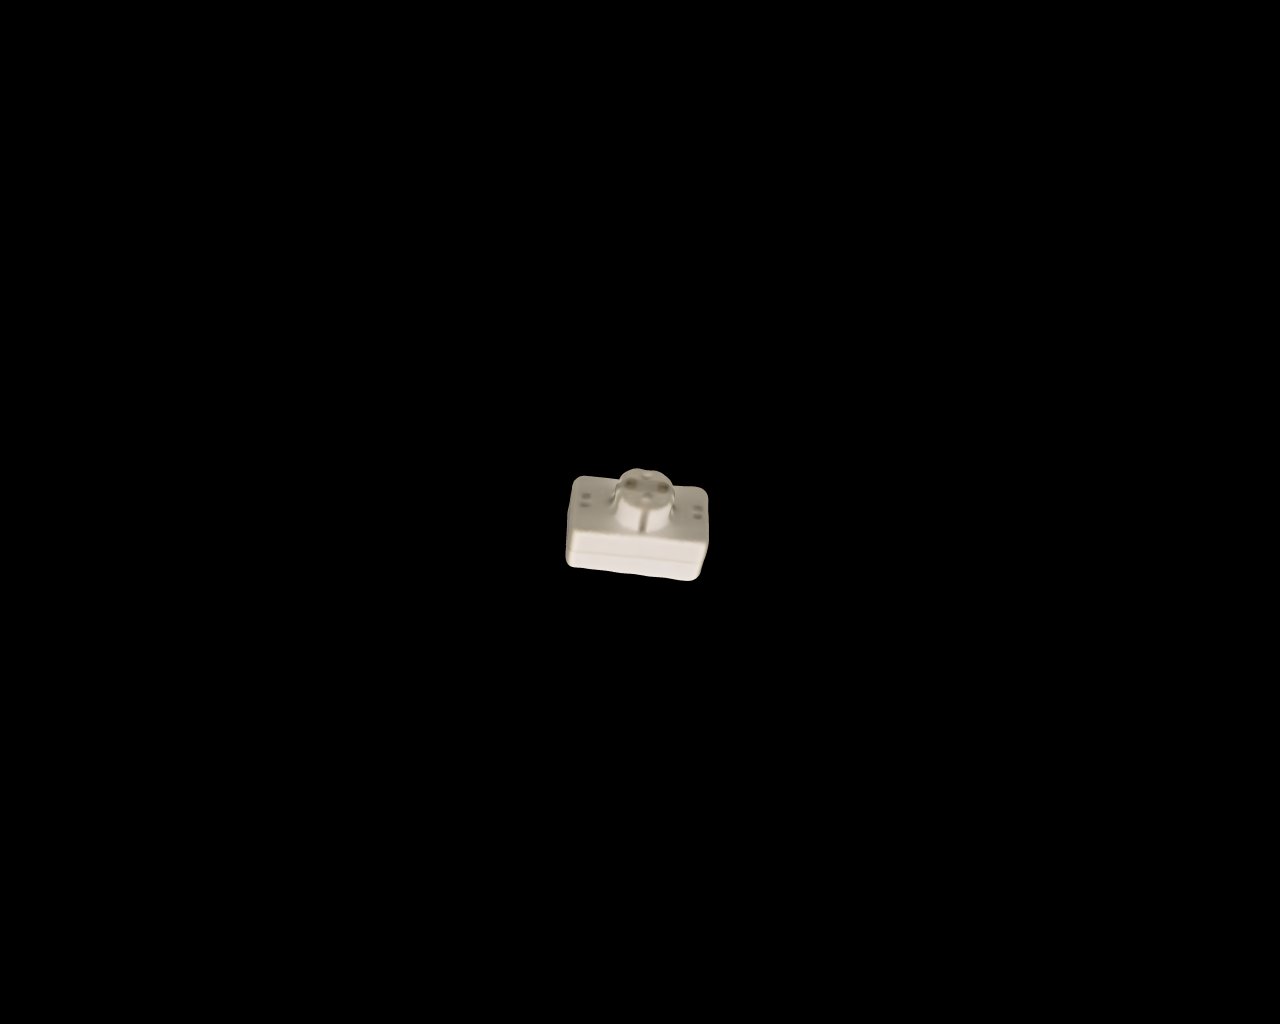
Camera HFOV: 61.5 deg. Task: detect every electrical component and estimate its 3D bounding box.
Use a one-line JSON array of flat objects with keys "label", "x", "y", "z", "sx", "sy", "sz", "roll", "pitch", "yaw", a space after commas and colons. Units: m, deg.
[{"label": "electrical component", "x": 0.001, "y": -0.003, "z": 0.650, "sx": 0.083, "sy": 0.047, "sz": 0.075, "roll": 6, "pitch": -43, "yaw": -7}]
